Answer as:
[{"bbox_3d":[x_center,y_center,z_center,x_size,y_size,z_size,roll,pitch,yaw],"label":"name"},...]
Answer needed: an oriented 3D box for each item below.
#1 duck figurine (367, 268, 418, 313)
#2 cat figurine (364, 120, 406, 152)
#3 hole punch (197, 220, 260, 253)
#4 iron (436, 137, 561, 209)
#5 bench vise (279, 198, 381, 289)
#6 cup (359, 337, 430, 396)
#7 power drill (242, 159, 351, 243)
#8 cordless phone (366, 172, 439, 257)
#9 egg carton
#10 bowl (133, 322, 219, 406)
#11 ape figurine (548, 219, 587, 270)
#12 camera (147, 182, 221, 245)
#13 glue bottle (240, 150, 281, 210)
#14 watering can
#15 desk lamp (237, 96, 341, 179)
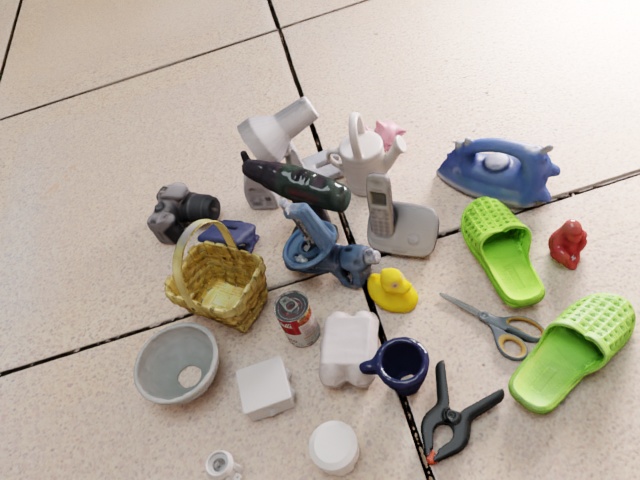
[{"bbox_3d":[0.135,0.085,1.096,0.104,0.086,0.078,25,62,31],"label":"duck figurine"},{"bbox_3d":[0.141,-0.244,1.340,0.127,0.118,0.067,31,66,33],"label":"cat figurine"},{"bbox_3d":[-0.201,-0.007,1.261,0.108,0.091,0.101,6,54,20],"label":"hole punch"},{"bbox_3d":[0.362,-0.163,1.197,0.257,0.142,0.119,14,57,25],"label":"iron"},{"bbox_3d":[0.011,-0.005,1.116,0.207,0.220,0.121,-6,51,11],"label":"bench vise"},{"bbox_3d":[0.130,0.228,0.976,0.117,0.095,0.091,-9,50,9],"label":"cup"},{"bbox_3d":[-0.039,-0.074,1.193,0.228,0.209,0.076,11,56,23],"label":"power drill"},{"bbox_3d":[0.159,-0.054,1.137,0.147,0.185,0.094,7,54,21],"label":"cordless phone"},{"bbox_3d":[0.053,0.197,1.040,0.107,0.069,0.150,-3,51,13],"label":"egg carton"},{"bbox_3d":[-0.260,0.245,1.085,0.167,0.075,0.167,-8,50,10],"label":"bowl"},{"bbox_3d":[0.466,-0.001,1.070,0.078,0.092,0.076,-26,50,-5],"label":"ape figurine"},{"bbox_3d":[-0.314,-0.070,1.337,0.136,0.101,0.143,6,54,20],"label":"camera"},{"bbox_3d":[-0.146,-0.137,1.297,0.078,0.173,0.037,0,52,16],"label":"glue bottle"},{"bbox_3d":[0.100,-0.198,1.264,0.173,0.194,0.100,-17,49,2],"label":"watering can"},{"bbox_3d":[-0.064,-0.216,1.312,0.203,0.214,0.117,-24,50,-4],"label":"desk lamp"}]
